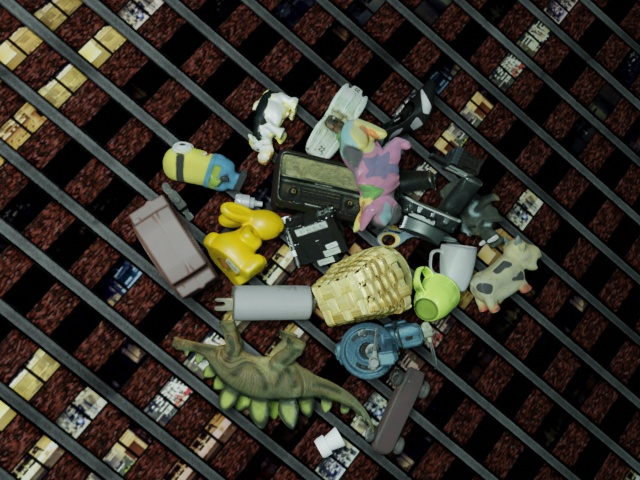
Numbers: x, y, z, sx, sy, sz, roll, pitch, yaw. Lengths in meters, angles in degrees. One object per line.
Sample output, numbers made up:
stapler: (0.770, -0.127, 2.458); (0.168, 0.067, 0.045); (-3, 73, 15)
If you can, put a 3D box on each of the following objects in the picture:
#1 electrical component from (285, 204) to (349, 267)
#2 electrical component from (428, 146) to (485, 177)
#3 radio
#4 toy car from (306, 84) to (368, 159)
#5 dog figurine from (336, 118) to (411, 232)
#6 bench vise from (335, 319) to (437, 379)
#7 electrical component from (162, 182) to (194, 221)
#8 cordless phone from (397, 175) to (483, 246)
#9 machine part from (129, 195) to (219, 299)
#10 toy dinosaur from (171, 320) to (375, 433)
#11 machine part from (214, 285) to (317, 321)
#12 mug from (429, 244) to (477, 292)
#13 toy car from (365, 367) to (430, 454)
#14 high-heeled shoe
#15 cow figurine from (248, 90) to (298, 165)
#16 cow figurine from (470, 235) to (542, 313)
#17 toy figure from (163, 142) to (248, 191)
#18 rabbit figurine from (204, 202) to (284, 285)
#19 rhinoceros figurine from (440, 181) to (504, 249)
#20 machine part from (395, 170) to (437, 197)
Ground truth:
electrical component: (-0.002, -0.004, 1.180); (0.115, 0.058, 0.134); (-15, 127, 11)
electrical component: (0.320, -0.189, 1.279); (0.119, 0.075, 0.047); (26, 82, -3)
radio: (0.004, -0.113, 1.217); (0.230, 0.073, 0.131); (11, 82, -8)
toy car: (0.039, -0.273, 1.248); (0.073, 0.056, 0.201); (33, 81, -5)
dog figurine: (0.100, -0.126, 1.148); (0.191, 0.108, 0.219); (22, 84, -9)
bench vise: (0.137, 0.229, 1.132); (0.224, 0.240, 0.128); (-4, 89, 6)
electrical component: (-0.308, -0.082, 1.168); (0.021, 0.063, 0.094); (-38, 93, -11)
cordless phone: (0.263, -0.087, 1.199); (0.147, 0.184, 0.089); (23, 47, -6)
machine part: (-0.293, 0.019, 1.090); (0.087, 0.201, 0.201); (-32, 90, -9)
toy dinosaur: (-0.097, 0.293, 1.149); (0.472, 0.105, 0.198); (14, 90, 2)
machine part: (-0.105, 0.136, 1.166); (0.243, 0.079, 0.079); (1, 84, -13)
mug: (0.307, 0.064, 1.247); (0.109, 0.081, 0.107); (2, 93, -14)
toy car: (0.173, 0.381, 1.205); (0.089, 0.053, 0.202); (26, 85, -11)
high-heeled shoe: (0.159, -0.282, 1.240); (0.145, 0.086, 0.248); (23, 100, -26)
cow figurine: (-0.121, -0.257, 1.214); (0.098, 0.068, 0.167); (25, 78, -1)
cow figurine: (0.438, 0.073, 1.269); (0.195, 0.085, 0.127); (-31, 96, -10)
toy figure: (-0.253, -0.153, 1.177); (0.180, 0.082, 0.089); (22, 79, -9)
rabbit figurine: (-0.160, -0.007, 1.176); (0.162, 0.122, 0.173); (45, 65, 7)
rhinoceros figurine: (0.368, -0.066, 1.273); (0.112, 0.073, 0.190); (-43, 92, -12)
machine part: (0.208, -0.142, 1.270); (0.139, 0.039, 0.084); (0, 89, -10)
